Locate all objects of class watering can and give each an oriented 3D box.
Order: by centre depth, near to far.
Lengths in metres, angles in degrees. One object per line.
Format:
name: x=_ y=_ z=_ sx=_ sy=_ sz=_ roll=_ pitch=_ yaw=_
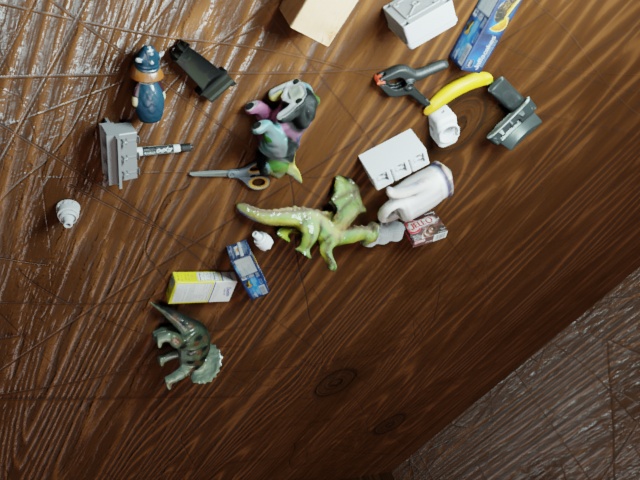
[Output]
watering can: x=0.251 y=-0.124 z=1.349 sx=0.224 sy=0.105 sz=0.345 roll=-32 pitch=170 yaw=-1

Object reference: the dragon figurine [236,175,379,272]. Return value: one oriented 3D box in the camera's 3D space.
dragon figurine: x=0.004 y=-0.069 z=1.371 sx=0.406 sy=0.124 sz=0.242 roll=34 pitch=95 yaw=-31
